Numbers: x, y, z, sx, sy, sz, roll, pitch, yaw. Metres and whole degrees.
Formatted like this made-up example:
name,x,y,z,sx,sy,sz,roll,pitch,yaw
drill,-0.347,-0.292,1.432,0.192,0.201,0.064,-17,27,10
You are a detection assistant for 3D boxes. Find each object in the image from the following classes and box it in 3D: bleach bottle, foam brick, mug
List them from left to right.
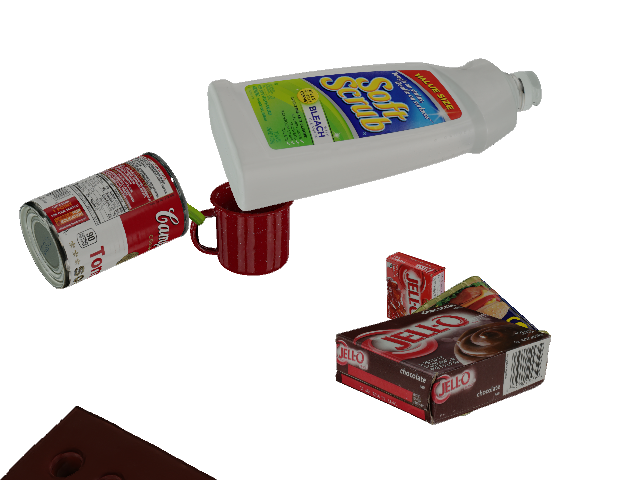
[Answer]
name,x,y,z,sx,sy,sz,roll,pitch,yaw
foam brick,-0.084,0.115,0.435,0.078,0.051,0.052,21,45,25
mug,-0.087,-0.012,1.191,0.117,0.081,0.093,-8,30,-15
bleach bottle,0.047,-0.097,0.822,0.250,0.102,0.068,-14,-31,-11

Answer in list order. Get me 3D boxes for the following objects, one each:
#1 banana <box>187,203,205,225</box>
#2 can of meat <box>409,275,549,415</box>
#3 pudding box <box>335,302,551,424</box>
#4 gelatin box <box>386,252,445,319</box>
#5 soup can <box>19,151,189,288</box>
name,x,y,z,sx,sy,sz,roll,pitch,yaw
banana,-0.207,-0.022,1.010,0.198,0.069,0.037,-13,19,27
can of meat,0.128,0.086,0.908,0.102,0.057,0.084,-27,53,-26
pudding box,0.079,0.077,0.695,0.113,0.039,0.090,-9,18,-39
gelatin box,0.118,0.066,1.339,0.073,0.089,0.030,21,34,39
soup can,-0.156,-0.015,0.770,0.102,0.068,0.069,-26,14,-30
